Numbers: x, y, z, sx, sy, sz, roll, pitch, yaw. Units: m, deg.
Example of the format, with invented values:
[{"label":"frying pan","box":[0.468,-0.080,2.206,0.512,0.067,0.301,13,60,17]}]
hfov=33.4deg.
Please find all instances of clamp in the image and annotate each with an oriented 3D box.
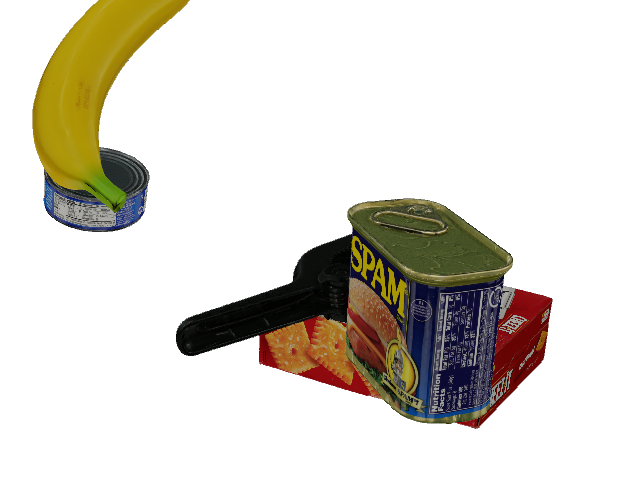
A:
[{"label":"clamp","box":[0.004,0.039,0.755,0.165,0.036,0.209,5,25,15]}]

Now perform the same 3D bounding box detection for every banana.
[{"label":"banana","box":[-0.124,-0.099,0.625,0.069,0.197,0.037,16,-34,-7]}]

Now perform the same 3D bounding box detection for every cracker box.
[{"label":"cracker box","box":[0.077,0.082,0.955,0.214,0.072,0.163,14,23,28]}]

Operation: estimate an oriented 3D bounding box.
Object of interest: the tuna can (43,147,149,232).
[{"label":"tuna can","box":[-0.187,-0.043,0.888,0.086,0.034,0.086,8,32,-5]}]

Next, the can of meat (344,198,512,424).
[{"label":"can of meat","box":[0.051,0.035,0.550,0.057,0.084,0.102,-6,24,-20]}]
